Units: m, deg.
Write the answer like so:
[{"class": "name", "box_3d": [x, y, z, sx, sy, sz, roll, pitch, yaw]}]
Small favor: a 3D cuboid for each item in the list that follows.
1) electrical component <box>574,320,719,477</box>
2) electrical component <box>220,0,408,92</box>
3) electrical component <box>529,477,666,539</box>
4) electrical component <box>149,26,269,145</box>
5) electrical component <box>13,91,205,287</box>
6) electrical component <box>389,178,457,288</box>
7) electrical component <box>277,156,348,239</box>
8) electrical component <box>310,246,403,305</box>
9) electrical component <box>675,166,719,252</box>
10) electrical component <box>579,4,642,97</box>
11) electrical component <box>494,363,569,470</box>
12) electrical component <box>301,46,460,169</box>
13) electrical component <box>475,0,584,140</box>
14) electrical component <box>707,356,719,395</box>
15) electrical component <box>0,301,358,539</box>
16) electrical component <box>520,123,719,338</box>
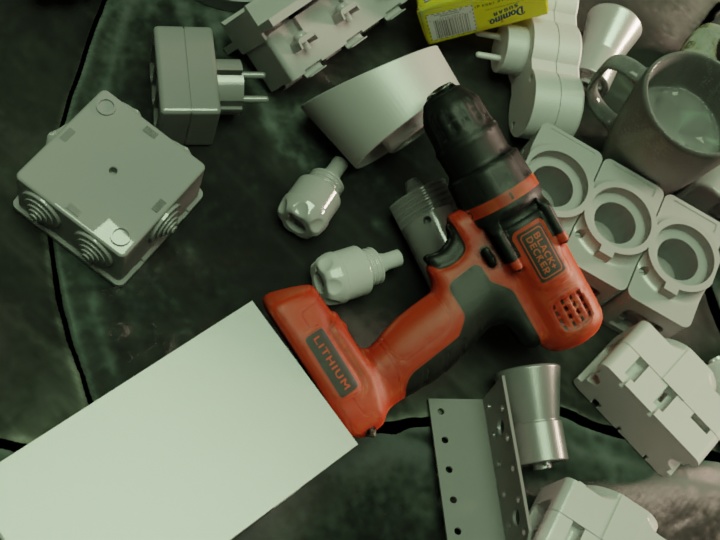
[{"class": "electrical component", "box_3d": [0.201, 0.084, 0.725, 0.056, 0.050, 0.089, -41, 84, -25]}, {"class": "electrical component", "box_3d": [-0.028, -0.182, 0.759, 0.121, 0.079, 0.063, -40, 105, -25]}, {"class": "electrical component", "box_3d": [0.151, 0.174, 0.675, 0.089, 0.050, 0.055, 34, 64, -1]}, {"class": "electrical component", "box_3d": [-0.100, -0.123, 0.725, 0.077, 0.047, 0.065, -2, 70, -16]}, {"class": "electrical component", "box_3d": [-0.157, -0.053, 0.681, 0.100, 0.048, 0.099, 37, 64, 1]}, {"class": "electrical component", "box_3d": [0.052, -0.026, 0.731, 0.043, 0.043, 0.081, -21, 76, -22]}, {"class": "electrical component", "box_3d": [-0.028, -0.052, 0.725, 0.035, 0.035, 0.061, 34, 61, -1]}, {"class": "electrical component", "box_3d": [0.000, 0.000, 0.712, 0.061, 0.035, 0.035, -18, 75, -24]}, {"class": "electrical component", "box_3d": [0.288, -0.044, 0.798, 0.095, 0.053, 0.059, 43, 65, 4]}, {"class": "electrical component", "box_3d": [0.185, -0.166, 0.825, 0.044, 0.044, 0.065, 29, 69, -3]}, {"class": "electrical component", "box_3d": [0.114, 0.097, 0.702, 0.044, 0.044, 0.065, -3, 74, -16]}, {"class": "electrical component", "box_3d": [0.017, -0.115, 0.729, 0.099, 0.099, 0.064, -35, 88, -24]}, {"class": "electrical component", "box_3d": [0.121, -0.162, 0.799, 0.074, 0.052, 0.138, 7, 67, -13]}, {"class": "electrical component", "box_3d": [0.262, 0.091, 0.745, 0.044, 0.044, 0.065, -15, 69, -20]}, {"class": "electrical component", "box_3d": [-0.111, 0.117, 0.620, 0.186, 0.060, 0.105, -33, 81, -24]}, {"class": "electrical component", "box_3d": [0.169, -0.024, 0.752, 0.150, 0.061, 0.089, 30, 64, -3]}]
